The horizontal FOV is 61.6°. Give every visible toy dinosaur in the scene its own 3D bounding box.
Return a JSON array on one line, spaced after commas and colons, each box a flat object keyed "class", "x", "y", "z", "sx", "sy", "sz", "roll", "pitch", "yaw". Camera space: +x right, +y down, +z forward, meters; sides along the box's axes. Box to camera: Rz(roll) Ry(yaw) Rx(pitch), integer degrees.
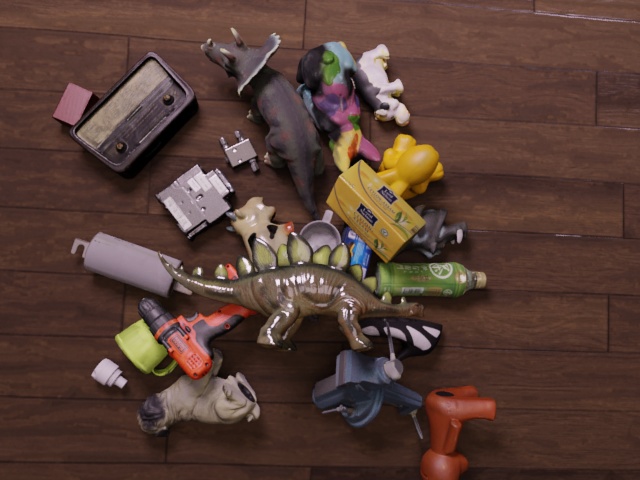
[{"class": "toy dinosaur", "x": -0.067, "y": -0.221, "z": 1.016, "sx": 0.131, "sy": 0.192, "sz": 0.404, "roll": -30, "pitch": 88, "yaw": -4}, {"class": "toy dinosaur", "x": -0.052, "y": 0.092, "z": 0.924, "sx": 0.472, "sy": 0.105, "sz": 0.198, "roll": 3, "pitch": 72, "yaw": -2}]

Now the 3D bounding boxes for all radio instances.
[{"class": "radio", "x": -0.355, "y": -0.238, "z": 1.051, "sx": 0.131, "sy": 0.073, "sz": 0.229, "roll": 42, "pitch": 84, "yaw": -1}]

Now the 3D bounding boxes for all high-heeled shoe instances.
[{"class": "high-heeled shoe", "x": 0.129, "y": 0.139, "z": 1.066, "sx": 0.145, "sy": 0.086, "sz": 0.248, "roll": -39, "pitch": 94, "yaw": -9}]

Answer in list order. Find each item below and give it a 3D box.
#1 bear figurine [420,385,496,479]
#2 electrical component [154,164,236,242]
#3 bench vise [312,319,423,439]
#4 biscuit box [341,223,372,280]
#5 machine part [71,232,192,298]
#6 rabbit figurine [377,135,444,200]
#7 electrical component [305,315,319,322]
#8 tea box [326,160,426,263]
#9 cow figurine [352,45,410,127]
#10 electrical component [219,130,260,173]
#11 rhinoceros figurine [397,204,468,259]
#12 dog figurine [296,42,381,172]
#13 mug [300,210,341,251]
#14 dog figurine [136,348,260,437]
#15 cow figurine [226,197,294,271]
[{"class": "bear figurine", "x": 0.261, "y": 0.393, "z": 1.039, "sx": 0.132, "sy": 0.120, "sz": 0.195, "roll": -1, "pitch": 88, "yaw": -9}, {"class": "electrical component", "x": -0.236, "y": -0.079, "z": 1.059, "sx": 0.134, "sy": 0.058, "sz": 0.115, "roll": -36, "pitch": 92, "yaw": -6}, {"class": "bench vise", "x": 0.111, "y": 0.282, "z": 1.015, "sx": 0.240, "sy": 0.129, "sz": 0.223, "roll": 28, "pitch": 125, "yaw": -27}, {"class": "biscuit box", "x": 0.067, "y": 0.021, "z": 1.039, "sx": 0.059, "sy": 0.062, "sz": 0.202, "roll": 19, "pitch": 62, "yaw": -4}, {"class": "machine part", "x": -0.356, "y": 0.048, "z": 1.031, "sx": 0.243, "sy": 0.079, "sz": 0.079, "roll": 21, "pitch": 85, "yaw": -2}, {"class": "rabbit figurine", "x": 0.164, "y": -0.136, "z": 1.039, "sx": 0.162, "sy": 0.173, "sz": 0.122, "roll": -36, "pitch": 94, "yaw": -10}, {"class": "electrical component", "x": -0.031, "y": 0.100, "z": 1.069, "sx": 0.075, "sy": 0.048, "sz": 0.119, "roll": 12, "pitch": 87, "yaw": -4}, {"class": "tea box", "x": 0.101, "y": -0.051, "z": 0.993, "sx": 0.068, "sy": 0.098, "sz": 0.170, "roll": -38, "pitch": 77, "yaw": -28}, {"class": "cow figurine", "x": 0.119, "y": -0.301, "z": 1.098, "sx": 0.098, "sy": 0.068, "sz": 0.167, "roll": -21, "pitch": 85, "yaw": 0}, {"class": "electrical component", "x": -0.162, "y": -0.173, "z": 1.089, "sx": 0.063, "sy": 0.021, "sz": 0.094, "roll": -28, "pitch": 90, "yaw": -6}, {"class": "rhinoceros figurine", "x": 0.203, "y": -0.014, "z": 1.083, "sx": 0.190, "sy": 0.073, "sz": 0.112, "roll": -12, "pitch": 86, "yaw": -5}, {"class": "dog figurine", "x": 0.041, "y": -0.242, "z": 1.039, "sx": 0.108, "sy": 0.191, "sz": 0.219, "roll": -20, "pitch": 73, "yaw": -12}, {"class": "mug", "x": -0.002, "y": -0.003, "z": 1.048, "sx": 0.081, "sy": 0.107, "sz": 0.109, "roll": 13, "pitch": 83, "yaw": -3}, {"class": "dog figurine", "x": -0.230, "y": 0.323, "z": 1.013, "sx": 0.190, "sy": 0.121, "sz": 0.172, "roll": -45, "pitch": 72, "yaw": 0}, {"class": "cow figurine", "x": -0.112, "y": 0.005, "z": 1.038, "sx": 0.127, "sy": 0.085, "sz": 0.195, "roll": -6, "pitch": 63, "yaw": -13}]
